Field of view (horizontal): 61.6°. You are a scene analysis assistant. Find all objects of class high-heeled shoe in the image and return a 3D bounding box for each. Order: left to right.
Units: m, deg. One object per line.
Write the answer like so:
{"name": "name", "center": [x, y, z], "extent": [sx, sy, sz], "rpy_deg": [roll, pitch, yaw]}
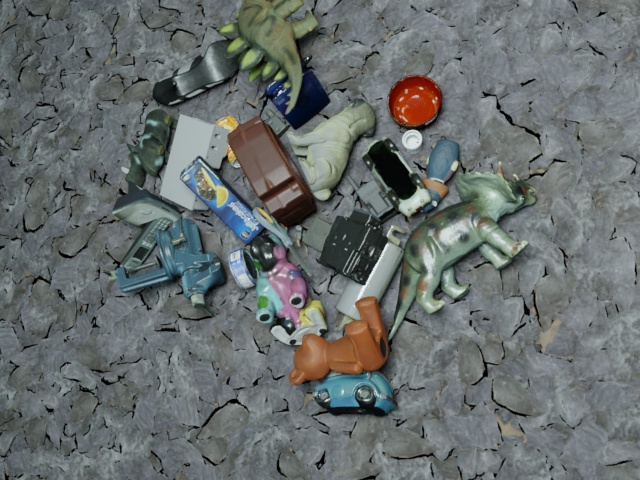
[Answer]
{"name": "high-heeled shoe", "center": [-0.279, -0.393, 1.272], "extent": [0.249, 0.145, 0.086], "rpy_deg": [-33, 105, -21]}

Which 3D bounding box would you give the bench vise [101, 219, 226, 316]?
{"name": "bench vise", "center": [-0.331, 0.066, 1.154], "extent": [0.241, 0.128, 0.223], "rpy_deg": [-16, 69, -7]}

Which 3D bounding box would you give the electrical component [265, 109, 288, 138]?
{"name": "electrical component", "center": [-0.104, -0.248, 1.210], "extent": [0.063, 0.021, 0.094], "rpy_deg": [-42, 74, 4]}

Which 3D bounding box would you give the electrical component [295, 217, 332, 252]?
{"name": "electrical component", "center": [-0.003, -0.005, 1.133], "extent": [0.102, 0.045, 0.078], "rpy_deg": [35, 92, 16]}

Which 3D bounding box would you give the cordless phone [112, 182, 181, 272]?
{"name": "cordless phone", "center": [-0.407, -0.021, 1.183], "extent": [0.089, 0.146, 0.184], "rpy_deg": [31, 87, 24]}

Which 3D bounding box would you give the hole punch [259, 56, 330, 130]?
{"name": "hole punch", "center": [-0.048, -0.312, 1.164], "extent": [0.142, 0.115, 0.092], "rpy_deg": [-35, 83, 6]}

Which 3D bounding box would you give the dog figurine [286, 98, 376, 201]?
{"name": "dog figurine", "center": [0.047, -0.189, 1.119], "extent": [0.191, 0.121, 0.172], "rpy_deg": [-22, 89, 1]}

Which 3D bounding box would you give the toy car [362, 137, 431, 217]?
{"name": "toy car", "center": [0.152, -0.133, 1.092], "extent": [0.073, 0.056, 0.202], "rpy_deg": [-37, 52, 11]}

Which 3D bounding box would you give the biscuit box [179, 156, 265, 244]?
{"name": "biscuit box", "center": [-0.204, -0.083, 1.136], "extent": [0.059, 0.063, 0.202], "rpy_deg": [-43, 109, 2]}

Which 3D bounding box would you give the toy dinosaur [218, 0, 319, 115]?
{"name": "toy dinosaur", "center": [-0.104, -0.428, 1.134], "extent": [0.198, 0.105, 0.472], "rpy_deg": [-41, 46, 12]}

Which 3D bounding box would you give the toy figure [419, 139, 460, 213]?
{"name": "toy figure", "center": [0.238, -0.126, 1.087], "extent": [0.058, 0.064, 0.154], "rpy_deg": [19, 91, -23]}

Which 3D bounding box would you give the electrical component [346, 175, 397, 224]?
{"name": "electrical component", "center": [0.106, -0.093, 1.108], "extent": [0.048, 0.074, 0.119], "rpy_deg": [-35, 72, 7]}

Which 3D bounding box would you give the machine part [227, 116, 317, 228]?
{"name": "machine part", "center": [-0.093, -0.137, 1.096], "extent": [0.087, 0.201, 0.201], "rpy_deg": [-32, 75, 5]}

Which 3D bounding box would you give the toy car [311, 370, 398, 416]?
{"name": "toy car", "center": [0.070, 0.284, 1.048], "extent": [0.162, 0.109, 0.103], "rpy_deg": [-8, 56, 24]}

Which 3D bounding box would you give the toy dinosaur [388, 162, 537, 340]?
{"name": "toy dinosaur", "center": [0.246, 0.008, 1.030], "extent": [0.405, 0.131, 0.192], "rpy_deg": [-35, 70, 8]}

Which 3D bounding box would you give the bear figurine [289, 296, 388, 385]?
{"name": "bear figurine", "center": [0.024, 0.194, 1.007], "extent": [0.196, 0.120, 0.131], "rpy_deg": [-9, 113, 25]}

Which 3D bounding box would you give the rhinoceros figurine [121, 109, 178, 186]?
{"name": "rhinoceros figurine", "center": [-0.397, -0.214, 1.251], "extent": [0.112, 0.073, 0.190], "rpy_deg": [18, 86, 15]}

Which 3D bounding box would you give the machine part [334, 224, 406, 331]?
{"name": "machine part", "center": [0.100, 0.079, 1.078], "extent": [0.079, 0.079, 0.243], "rpy_deg": [27, 89, 16]}

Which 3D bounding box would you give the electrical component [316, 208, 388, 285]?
{"name": "electrical component", "center": [0.066, 0.007, 1.055], "extent": [0.115, 0.058, 0.134], "rpy_deg": [21, 84, 51]}

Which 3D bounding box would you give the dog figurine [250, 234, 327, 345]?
{"name": "dog figurine", "center": [-0.075, 0.088, 1.113], "extent": [0.108, 0.191, 0.219], "rpy_deg": [-29, 41, 11]}
